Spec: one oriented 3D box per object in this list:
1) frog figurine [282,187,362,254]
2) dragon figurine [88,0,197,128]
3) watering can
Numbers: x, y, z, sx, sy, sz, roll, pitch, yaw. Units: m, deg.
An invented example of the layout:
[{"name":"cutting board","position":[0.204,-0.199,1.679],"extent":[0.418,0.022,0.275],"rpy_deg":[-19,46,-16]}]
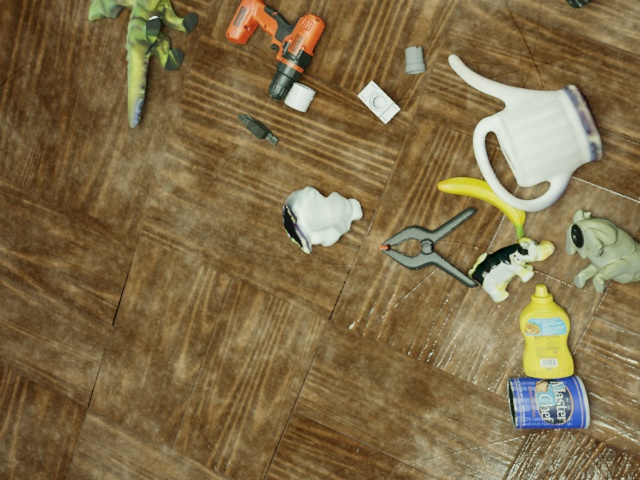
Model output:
[{"name":"frog figurine","position":[0.003,-0.056,1.113],"extent":[0.161,0.121,0.138],"rpy_deg":[-28,85,-21]},{"name":"dragon figurine","position":[-0.413,-0.478,1.127],"extent":[0.245,0.122,0.406],"rpy_deg":[33,103,22]},{"name":"watering can","position":[0.397,-0.230,0.988],"extent":[0.223,0.105,0.347],"rpy_deg":[-22,94,13]}]
